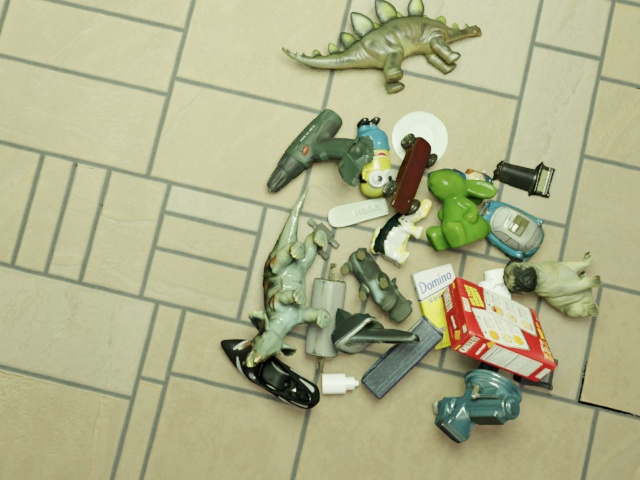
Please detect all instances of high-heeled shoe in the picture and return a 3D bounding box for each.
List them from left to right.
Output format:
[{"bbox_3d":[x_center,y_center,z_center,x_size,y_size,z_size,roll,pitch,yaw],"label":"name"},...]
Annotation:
[{"bbox_3d":[-0.114,0.288,1.160,0.249,0.145,0.086,26,86,0],"label":"high-heeled shoe"}]

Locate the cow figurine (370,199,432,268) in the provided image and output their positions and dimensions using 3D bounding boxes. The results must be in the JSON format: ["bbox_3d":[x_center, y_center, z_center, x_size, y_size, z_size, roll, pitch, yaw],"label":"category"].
[{"bbox_3d":[0.186,-0.030,1.223,0.098,0.068,0.167,27,85,9],"label":"cow figurine"}]

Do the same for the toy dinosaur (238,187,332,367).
[{"bbox_3d":[-0.077,0.093,1.178,0.131,0.192,0.405,29,52,-38],"label":"toy dinosaur"}]

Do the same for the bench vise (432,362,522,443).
[{"bbox_3d":[0.350,0.319,1.162,0.129,0.223,0.240,38,57,-2],"label":"bench vise"}]

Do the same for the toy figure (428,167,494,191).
[{"bbox_3d":[0.326,-0.132,1.234,0.155,0.058,0.064,0,112,-2],"label":"toy figure"}]

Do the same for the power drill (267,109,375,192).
[{"bbox_3d":[0.006,-0.178,1.187,0.085,0.208,0.232,43,75,-40],"label":"power drill"}]

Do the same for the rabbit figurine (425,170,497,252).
[{"bbox_3d":[0.301,-0.077,1.156,0.159,0.121,0.170,-20,89,-11],"label":"rabbit figurine"}]

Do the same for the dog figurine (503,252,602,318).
[{"bbox_3d":[0.503,0.111,1.192,0.191,0.121,0.172,-4,118,13],"label":"dog figurine"}]

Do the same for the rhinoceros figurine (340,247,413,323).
[{"bbox_3d":[0.128,0.102,1.196,0.073,0.112,0.190,-44,74,14],"label":"rhinoceros figurine"}]

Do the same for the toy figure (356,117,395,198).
[{"bbox_3d":[0.123,-0.185,1.226,0.082,0.089,0.180,-9,78,-1],"label":"toy figure"}]

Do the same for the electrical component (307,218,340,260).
[{"bbox_3d":[-0.003,-0.004,1.241,0.094,0.021,0.063,44,88,3],"label":"electrical component"}]

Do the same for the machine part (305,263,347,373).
[{"bbox_3d":[0.012,0.172,1.202,0.079,0.079,0.243,6,86,0],"label":"machine part"}]

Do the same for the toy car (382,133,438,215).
[{"bbox_3d":[0.197,-0.144,1.190,0.089,0.053,0.202,35,63,-24],"label":"toy car"}]

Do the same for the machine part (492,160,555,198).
[{"bbox_3d":[0.472,-0.147,1.244,0.139,0.039,0.084,12,94,-1],"label":"machine part"}]

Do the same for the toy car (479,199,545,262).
[{"bbox_3d":[0.435,-0.027,1.203,0.162,0.103,0.109,35,86,0],"label":"toy car"}]

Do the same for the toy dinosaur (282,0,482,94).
[{"bbox_3d":[0.156,-0.444,1.236,0.472,0.105,0.198,-17,79,-10],"label":"toy dinosaur"}]

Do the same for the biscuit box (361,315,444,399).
[{"bbox_3d":[0.179,0.257,1.181,0.063,0.059,0.202,45,100,10],"label":"biscuit box"}]

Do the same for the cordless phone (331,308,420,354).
[{"bbox_3d":[0.129,0.204,1.148,0.184,0.146,0.088,1,72,23],"label":"cordless phone"}]

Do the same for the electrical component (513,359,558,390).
[{"bbox_3d":[0.465,0.286,1.208,0.119,0.048,0.074,17,85,0],"label":"electrical component"}]
